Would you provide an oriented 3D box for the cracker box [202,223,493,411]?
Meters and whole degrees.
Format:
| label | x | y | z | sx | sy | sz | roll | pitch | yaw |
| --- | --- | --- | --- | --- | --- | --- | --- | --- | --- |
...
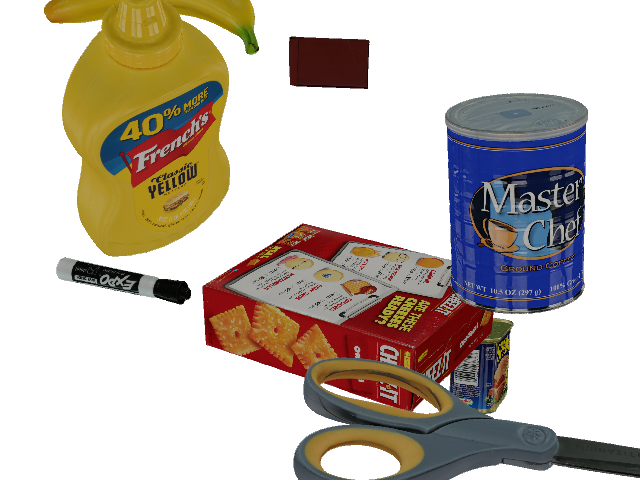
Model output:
| label | x | y | z | sx | sy | sz | roll | pitch | yaw |
| --- | --- | --- | --- | --- | --- | --- | --- | --- | --- |
| cracker box | 0.027 | 0.063 | 0.959 | 0.214 | 0.072 | 0.163 | 15 | 29 | 30 |

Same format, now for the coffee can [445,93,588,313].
| label | x | y | z | sx | sy | sz | roll | pitch | yaw |
| --- | --- | --- | --- | --- | --- | --- | --- | --- | --- |
| coffee can | 0.147 | -0.030 | 0.803 | 0.103 | 0.140 | 0.103 | -4 | 22 | 2 |

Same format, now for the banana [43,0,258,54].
| label | x | y | z | sx | sy | sz | roll | pitch | yaw |
| --- | --- | --- | --- | --- | --- | --- | --- | --- | --- |
| banana | -0.136 | -0.202 | 0.907 | 0.198 | 0.069 | 0.037 | 10 | -42 | 16 |

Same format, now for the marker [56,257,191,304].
| label | x | y | z | sx | sy | sz | roll | pitch | yaw |
| --- | --- | --- | --- | --- | --- | --- | --- | --- | --- |
| marker | -0.160 | 0.033 | 0.868 | 0.121 | 0.020 | 0.020 | 10 | 4 | 22 |

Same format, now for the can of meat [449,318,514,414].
| label | x | y | z | sx | sy | sz | roll | pitch | yaw |
| --- | --- | --- | --- | --- | --- | --- | --- | --- | --- |
| can of meat | 0.175 | 0.135 | 1.169 | 0.057 | 0.084 | 0.102 | 5 | 9 | 21 |

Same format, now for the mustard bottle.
| label | x | y | z | sx | sy | sz | roll | pitch | yaw |
| --- | --- | --- | --- | --- | --- | --- | --- | --- | --- |
| mustard bottle | -0.097 | -0.070 | 0.604 | 0.096 | 0.058 | 0.192 | -28 | -26 | -21 |

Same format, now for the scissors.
| label | x | y | z | sx | sy | sz | roll | pitch | yaw |
| --- | --- | --- | --- | --- | --- | --- | --- | --- | --- |
| scissors | 0.076 | 0.096 | 0.449 | 0.202 | 0.016 | 0.096 | 16 | 34 | 23 |

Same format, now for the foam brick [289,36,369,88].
| label | x | y | z | sx | sy | sz | roll | pitch | yaw |
| --- | --- | --- | --- | --- | --- | --- | --- | --- | --- |
| foam brick | 0.008 | -0.187 | 1.120 | 0.078 | 0.051 | 0.053 | 0 | 11 | -10 |
